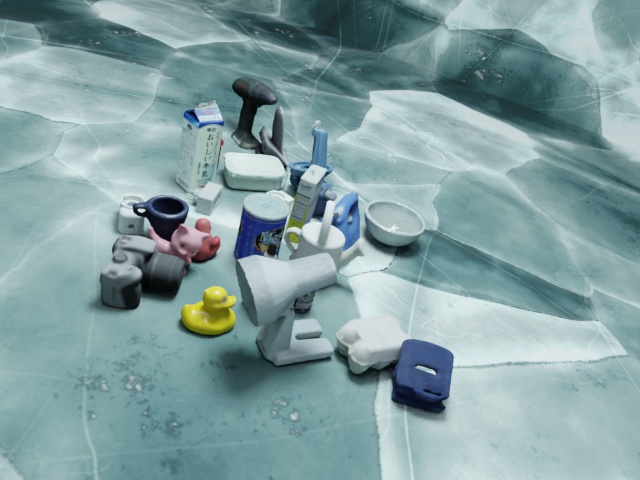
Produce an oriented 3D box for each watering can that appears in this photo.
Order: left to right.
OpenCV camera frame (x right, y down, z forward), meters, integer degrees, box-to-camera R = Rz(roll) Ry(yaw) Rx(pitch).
[{"bbox_3d":[0.012,0.003,1.261,0.173,0.194,0.100,5,34,-17],"label":"watering can"}]

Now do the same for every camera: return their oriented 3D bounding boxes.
[{"bbox_3d":[-0.337,0.057,1.111,0.137,0.101,0.143,13,33,-6],"label":"camera"}]

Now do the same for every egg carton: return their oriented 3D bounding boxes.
[{"bbox_3d":[0.109,0.203,1.120,0.151,0.069,0.107,-5,38,-30],"label":"egg carton"}]

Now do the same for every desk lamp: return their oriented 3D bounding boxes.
[{"bbox_3d":[-0.060,0.117,1.039,0.204,0.213,0.117,-3,37,-28],"label":"desk lamp"}]

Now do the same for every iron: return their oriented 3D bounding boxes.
[{"bbox_3d":[0.057,-0.058,1.422,0.118,0.141,0.259,22,33,9],"label":"iron"}]

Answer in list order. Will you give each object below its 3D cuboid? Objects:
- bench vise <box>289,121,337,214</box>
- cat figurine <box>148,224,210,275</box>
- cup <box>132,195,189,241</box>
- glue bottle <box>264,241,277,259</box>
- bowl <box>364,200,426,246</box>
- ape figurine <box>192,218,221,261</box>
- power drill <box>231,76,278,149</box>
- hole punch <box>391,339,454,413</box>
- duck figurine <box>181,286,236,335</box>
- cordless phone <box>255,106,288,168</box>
[{"bbox_3d":[0.004,-0.191,1.526,0.122,0.220,0.206,-19,47,-42],"label":"bench vise"},{"bbox_3d":[-0.299,0.007,1.187,0.128,0.118,0.067,15,32,-3],"label":"cat figurine"},{"bbox_3d":[-0.351,-0.039,1.254,0.118,0.095,0.091,4,35,-19],"label":"cup"},{"bbox_3d":[-0.108,0.072,1.123,0.078,0.173,0.037,36,37,28],"label":"glue bottle"},{"bbox_3d":[0.188,-0.033,1.506,0.167,0.075,0.167,12,33,-7],"label":"bowl"},{"bbox_3d":[-0.257,-0.008,1.252,0.077,0.092,0.076,19,33,5],"label":"ape figurine"},{"bbox_3d":[-0.205,-0.390,1.742,0.076,0.208,0.228,-9,40,-34],"label":"power drill"},{"bbox_3d":[0.193,0.251,1.065,0.108,0.091,0.101,16,32,-1],"label":"hole punch"},{"bbox_3d":[-0.206,0.125,1.080,0.105,0.086,0.077,4,34,-19],"label":"duck figurine"},{"bbox_3d":[-0.129,-0.316,1.686,0.094,0.185,0.147,3,35,-20],"label":"cordless phone"}]
